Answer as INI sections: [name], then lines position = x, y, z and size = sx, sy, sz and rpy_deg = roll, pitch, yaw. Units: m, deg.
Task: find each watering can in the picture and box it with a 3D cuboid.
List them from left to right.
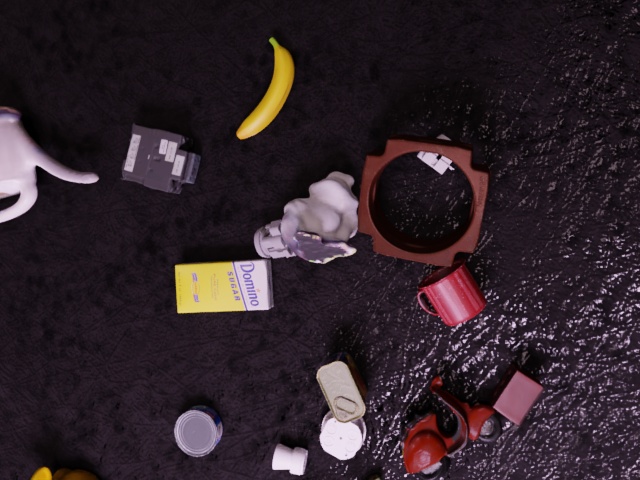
[watering can]
position = -0.601, -0.157, 1.007
size = 0.347, 0.225, 0.104
rpy_deg = -15, -3, 11

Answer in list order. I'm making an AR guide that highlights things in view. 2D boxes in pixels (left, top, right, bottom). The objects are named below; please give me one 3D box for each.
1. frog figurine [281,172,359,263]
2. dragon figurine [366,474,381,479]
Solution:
[frog figurine]
position = 0.003, -0.046, 0.914
size = 0.137, 0.163, 0.120
rpy_deg = 9, -33, -6
[dragon figurine]
position = 0.048, 0.570, 0.893
size = 0.408, 0.242, 0.123
rpy_deg = -27, 3, 10
